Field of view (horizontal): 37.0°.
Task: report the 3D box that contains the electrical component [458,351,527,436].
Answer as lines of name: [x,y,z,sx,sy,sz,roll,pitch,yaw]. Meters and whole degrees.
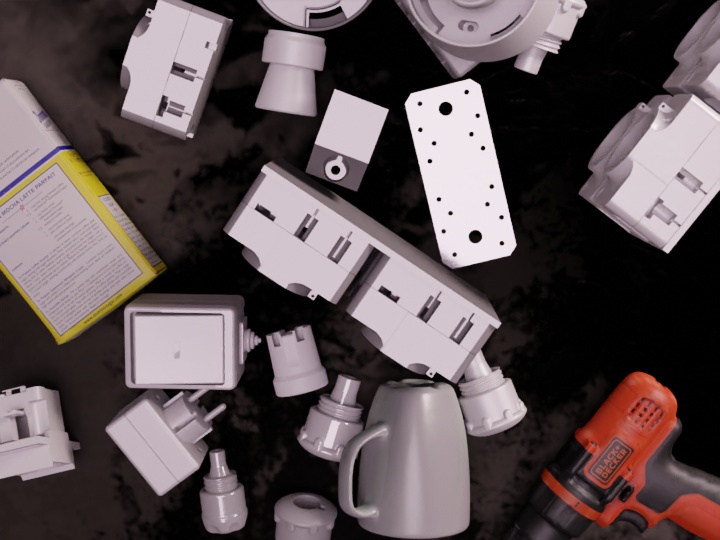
electrical component: [0.093,0.089,0.800,0.048,0.048,0.062,-22,91,4]

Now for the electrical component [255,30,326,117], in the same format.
electrical component: [-0.049,-0.140,0.766,0.045,0.045,0.055,9,99,0]

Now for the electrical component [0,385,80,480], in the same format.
electrical component: [-0.244,0.120,0.799,0.042,0.081,0.063,-13,76,3]

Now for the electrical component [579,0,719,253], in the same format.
electrical component: [0.233,-0.110,0.734,0.060,0.105,0.186,37,98,-4]

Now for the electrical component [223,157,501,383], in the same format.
electrical component: [0.000,0.000,0.756,0.186,0.105,0.060,34,98,-4]

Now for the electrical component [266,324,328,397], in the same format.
electrical component: [-0.048,0.067,0.802,0.040,0.040,0.046,-13,93,3]

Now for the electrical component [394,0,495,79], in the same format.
electrical component: [0.073,-0.190,0.754,0.076,0.047,0.083,-37,96,6]

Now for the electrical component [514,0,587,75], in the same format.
electrical component: [0.128,-0.170,0.758,0.048,0.048,0.062,19,106,-2]

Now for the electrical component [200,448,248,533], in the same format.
electrical component: [-0.106,0.167,0.820,0.035,0.035,0.061,-6,96,2]

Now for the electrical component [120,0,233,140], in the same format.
electrical component: [-0.133,-0.145,0.763,0.056,0.050,0.089,20,99,-3]

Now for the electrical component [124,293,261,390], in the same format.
electrical component: [-0.122,0.053,0.789,0.096,0.061,0.061,1,99,1]

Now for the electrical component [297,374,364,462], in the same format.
electrical component: [-0.017,0.109,0.805,0.048,0.048,0.062,18,93,-2]

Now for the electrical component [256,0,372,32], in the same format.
electrical component: [-0.031,-0.215,0.743,0.099,0.064,0.099,0,99,1]

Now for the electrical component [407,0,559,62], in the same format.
electrical component: [0.079,-0.189,0.708,0.099,0.064,0.099,1,96,15]

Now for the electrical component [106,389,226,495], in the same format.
electrical component: [-0.137,0.116,0.806,0.077,0.047,0.065,-37,97,6]

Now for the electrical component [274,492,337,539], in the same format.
electrical component: [-0.044,0.204,0.821,0.048,0.048,0.062,7,106,0]
